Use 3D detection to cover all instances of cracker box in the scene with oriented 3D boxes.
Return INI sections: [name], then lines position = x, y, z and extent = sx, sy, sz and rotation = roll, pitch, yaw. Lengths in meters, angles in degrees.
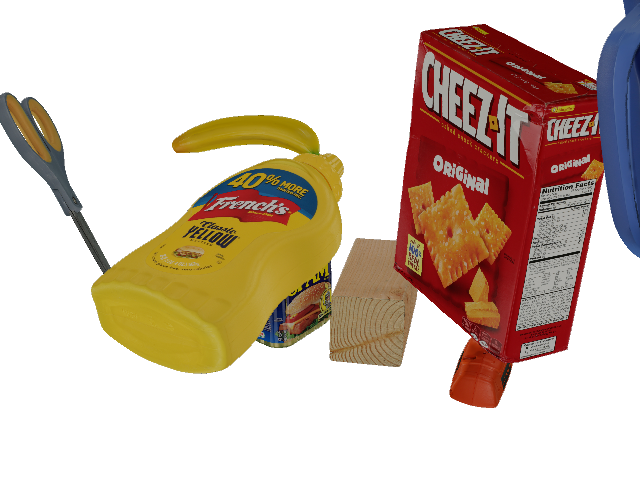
[cracker box]
position = 0.131, -0.038, 0.820
extent = 0.072, 0.214, 0.164
rotation = -11, 32, -25

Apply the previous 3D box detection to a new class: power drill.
[power drill]
position = 0.173, 0.073, 1.086
extent = 0.057, 0.188, 0.184
rotation = 14, 27, 16

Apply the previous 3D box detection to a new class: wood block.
[wood block]
position = 0.073, 0.075, 1.373
extent = 0.091, 0.090, 0.206
rotation = 4, 21, 9

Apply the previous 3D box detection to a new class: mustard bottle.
[mustard bottle]
position = -0.042, 0.000, 0.649
extent = 0.096, 0.058, 0.191
rotation = 13, 39, 32

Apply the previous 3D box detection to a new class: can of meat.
[can of meat]
position = -0.031, 0.052, 1.092
extent = 0.058, 0.084, 0.101
rotation = 15, 28, 34

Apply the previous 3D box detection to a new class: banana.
[banana]
position = -0.084, -0.128, 1.319
extent = 0.198, 0.037, 0.069
rotation = 6, 40, 16

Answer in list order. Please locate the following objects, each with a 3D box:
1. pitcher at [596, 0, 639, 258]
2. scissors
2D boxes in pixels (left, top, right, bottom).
[pitcher]
position = 0.238, -0.038, 0.610
extent = 0.149, 0.243, 0.145
rotation = -3, 22, 15
[scissors]
position = -0.223, -0.047, 0.943
extent = 0.016, 0.201, 0.096
rotation = -26, 23, 9
